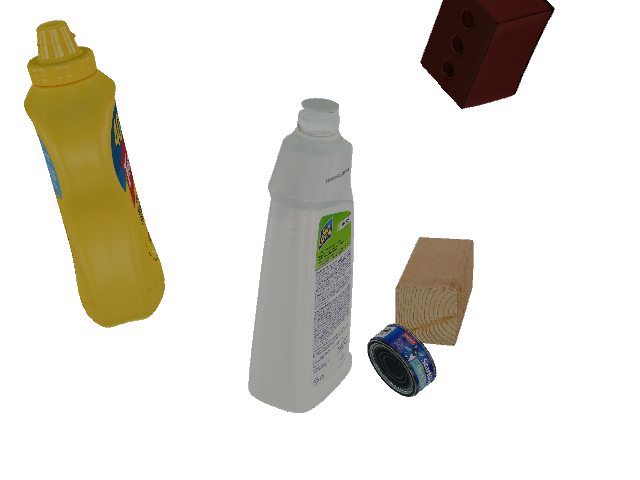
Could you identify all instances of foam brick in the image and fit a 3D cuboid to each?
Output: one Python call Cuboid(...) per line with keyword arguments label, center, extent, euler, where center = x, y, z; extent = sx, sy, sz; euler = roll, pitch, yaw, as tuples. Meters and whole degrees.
Cuboid(label="foam brick", center=(0.110, -0.137, 0.718), extent=(0.051, 0.053, 0.078), euler=(-20, -32, -29))

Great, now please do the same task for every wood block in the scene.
Cuboid(label="wood block", center=(0.177, 0.073, 1.624), extent=(0.091, 0.090, 0.206), euler=(4, 22, 13))

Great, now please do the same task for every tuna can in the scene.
Cuboid(label="tuna can", center=(0.095, 0.143, 1.271), extent=(0.033, 0.086, 0.086), euler=(-36, 17, -26))

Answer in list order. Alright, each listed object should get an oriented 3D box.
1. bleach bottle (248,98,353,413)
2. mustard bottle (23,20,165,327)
Cuboid(label="bleach bottle", center=(-0.007, 0.008, 0.844), extent=(0.068, 0.251, 0.102), euler=(17, 29, 21))
Cuboid(label="mustard bottle", center=(-0.149, -0.047, 0.688), extent=(0.058, 0.191, 0.096), euler=(-13, 27, -5))
